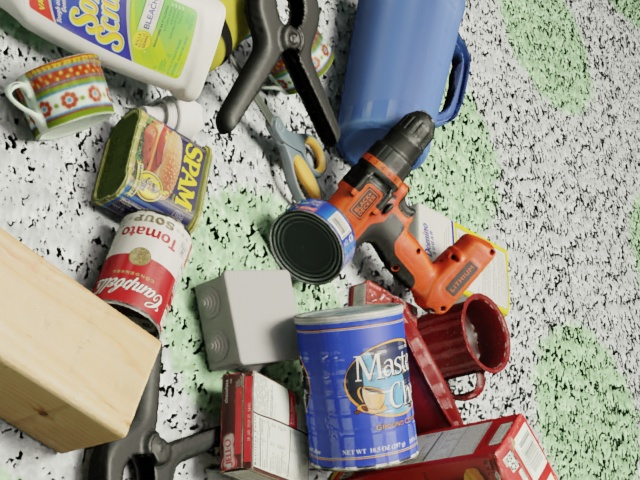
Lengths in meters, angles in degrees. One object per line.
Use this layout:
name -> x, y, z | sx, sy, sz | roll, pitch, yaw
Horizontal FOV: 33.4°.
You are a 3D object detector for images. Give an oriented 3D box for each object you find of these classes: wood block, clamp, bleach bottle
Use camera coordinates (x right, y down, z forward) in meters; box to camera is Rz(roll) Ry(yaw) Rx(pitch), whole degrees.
wood block -> -0.233, 0.067, 0.793 | 0.206, 0.091, 0.090 | 41, 47, -30
clamp -> -0.137, 0.179, 0.896 | 0.120, 0.039, 0.171 | 44, 45, -23
bleach bottle -> -0.214, -0.205, 0.933 | 0.250, 0.068, 0.102 | 15, 101, -27
clamp -> -0.045, -0.196, 1.070 | 0.164, 0.036, 0.210 | -9, 98, -47

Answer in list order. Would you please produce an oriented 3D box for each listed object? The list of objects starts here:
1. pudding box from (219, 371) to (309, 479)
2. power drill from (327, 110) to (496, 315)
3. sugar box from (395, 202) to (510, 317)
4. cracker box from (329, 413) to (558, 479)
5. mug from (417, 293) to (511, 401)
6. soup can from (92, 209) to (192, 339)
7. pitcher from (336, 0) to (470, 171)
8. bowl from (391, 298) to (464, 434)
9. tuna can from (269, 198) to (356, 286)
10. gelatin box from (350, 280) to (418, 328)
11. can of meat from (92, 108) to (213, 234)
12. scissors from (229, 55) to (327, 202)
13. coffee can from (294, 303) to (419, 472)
pudding box -> -0.049, 0.177, 0.975 | 0.113, 0.039, 0.090 | 37, 47, -54
power drill -> 0.104, -0.023, 1.165 | 0.187, 0.057, 0.184 | 41, 91, -20
sugar box -> 0.162, 0.030, 1.299 | 0.176, 0.048, 0.093 | 24, 56, -36
cracker box -> 0.133, 0.267, 1.025 | 0.072, 0.214, 0.164 | -41, 105, -48
mug -> 0.160, 0.127, 1.224 | 0.093, 0.082, 0.117 | 15, 62, -45
soup can -> -0.155, 0.033, 0.916 | 0.068, 0.069, 0.102 | 41, 47, -30
pitcher -> 0.099, -0.196, 1.264 | 0.145, 0.149, 0.242 | 85, 15, -59
bowl -> 0.090, 0.142, 1.091 | 0.162, 0.055, 0.162 | 61, 7, -14
tuna can -> -0.007, 0.001, 1.085 | 0.086, 0.086, 0.033 | 60, 39, -11
gelatin box -> 0.070, 0.095, 1.176 | 0.089, 0.030, 0.073 | 30, 53, -37
can of meat -> -0.152, -0.058, 0.970 | 0.083, 0.058, 0.102 | 31, 52, -34
scissors -> -0.038, -0.123, 1.129 | 0.201, 0.016, 0.096 | 66, 29, -24
coffee can -> 0.034, 0.134, 0.992 | 0.102, 0.103, 0.140 | -7, 90, -50
